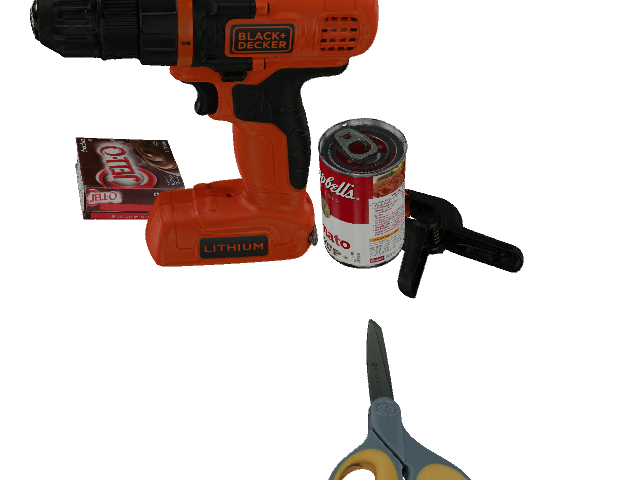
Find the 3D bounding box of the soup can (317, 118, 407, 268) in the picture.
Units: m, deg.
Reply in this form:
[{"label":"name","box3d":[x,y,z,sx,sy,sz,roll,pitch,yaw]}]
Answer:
[{"label":"soup can","box3d":[0.034,-0.036,0.842,0.068,0.102,0.068,-2,44,1]}]

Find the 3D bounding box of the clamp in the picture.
[{"label":"clamp","box3d":[0.118,-0.004,1.025,0.120,0.039,0.171,-4,33,-9]}]

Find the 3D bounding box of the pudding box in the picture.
[{"label":"pudding box","box3d":[-0.180,-0.058,0.993,0.090,0.039,0.113,1,26,-18]}]

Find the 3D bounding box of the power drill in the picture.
[{"label":"power drill","box3d":[-0.065,-0.069,0.613,0.184,0.188,0.057,-2,44,-9]}]

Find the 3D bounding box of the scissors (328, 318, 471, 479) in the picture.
[{"label":"scissors","box3d":[0.055,0.112,0.621,0.096,0.016,0.201,13,31,8]}]
